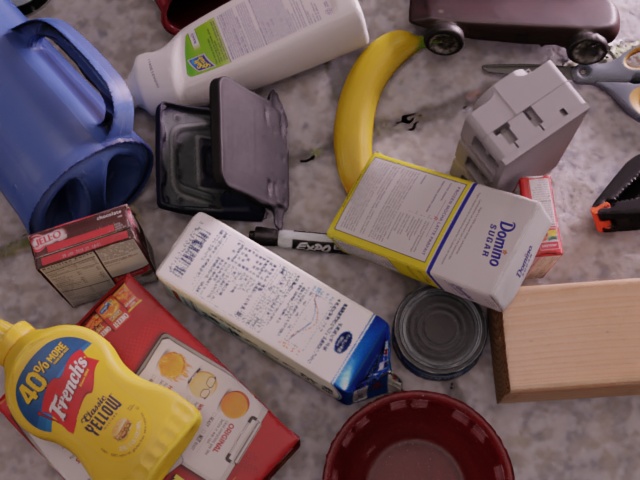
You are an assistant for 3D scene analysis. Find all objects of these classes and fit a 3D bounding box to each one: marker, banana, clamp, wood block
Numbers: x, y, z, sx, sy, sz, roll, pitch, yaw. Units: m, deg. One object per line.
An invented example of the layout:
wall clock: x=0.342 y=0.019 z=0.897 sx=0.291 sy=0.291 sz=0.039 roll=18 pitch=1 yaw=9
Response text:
marker: x=-0.007 y=0.001 z=0.998 sx=0.121 sy=0.020 sz=0.020 roll=6 pitch=74 yaw=4
banana: x=0.051 y=-0.128 z=1.023 sx=0.070 sy=0.037 sz=0.197 roll=21 pitch=76 yaw=10
clamp: x=0.347 y=-0.060 z=0.960 sx=0.210 sy=0.036 sz=0.165 roll=-31 pitch=36 yaw=-1
wood block: x=0.256 y=0.086 z=0.925 sx=0.206 sy=0.090 sz=0.091 roll=-4 pitch=74 yaw=1

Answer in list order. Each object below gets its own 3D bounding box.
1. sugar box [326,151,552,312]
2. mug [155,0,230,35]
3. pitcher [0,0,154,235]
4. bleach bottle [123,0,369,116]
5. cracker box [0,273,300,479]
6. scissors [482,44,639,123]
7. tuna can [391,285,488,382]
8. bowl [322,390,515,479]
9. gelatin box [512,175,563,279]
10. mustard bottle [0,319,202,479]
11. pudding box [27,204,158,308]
sugar box: x=0.101 y=-0.010 z=0.926 sx=0.176 sy=0.048 sz=0.093 roll=23 pitch=77 yaw=34
mug: x=-0.131 y=-0.264 z=1.033 sx=0.093 sy=0.117 sz=0.081 roll=-29 pitch=70 yaw=-2
pitcher: x=-0.270 y=-0.130 z=0.988 sx=0.149 sy=0.145 sz=0.243 roll=-39 pitch=73 yaw=-7
bleach bottle: x=-0.085 y=-0.189 z=1.034 sx=0.251 sy=0.068 sz=0.102 roll=-22 pitch=60 yaw=1
cracker box: x=-0.148 y=0.162 z=0.931 sx=0.214 sy=0.072 sz=0.164 roll=42 pitch=80 yaw=12
scissors: x=0.265 y=-0.144 z=1.030 sx=0.201 sy=0.016 sz=0.096 roll=-10 pitch=74 yaw=0
tuna can: x=0.108 y=0.083 z=0.961 sx=0.086 sy=0.034 sz=0.086 roll=-1 pitch=74 yaw=2
bowl: x=0.083 y=0.212 z=0.913 sx=0.162 sy=0.055 sz=0.162 roll=-1 pitch=74 yaw=2
gelatin box: x=0.191 y=-0.009 z=0.956 sx=0.030 sy=0.089 sz=0.073 roll=-5 pitch=74 yaw=-1
mustard bottle: x=-0.198 y=0.126 z=0.874 sx=0.192 sy=0.058 sz=0.096 roll=35 pitch=81 yaw=11
pudding box: x=-0.199 y=0.016 z=0.953 sx=0.090 sy=0.113 sz=0.039 roll=-17 pitch=67 yaw=-3
